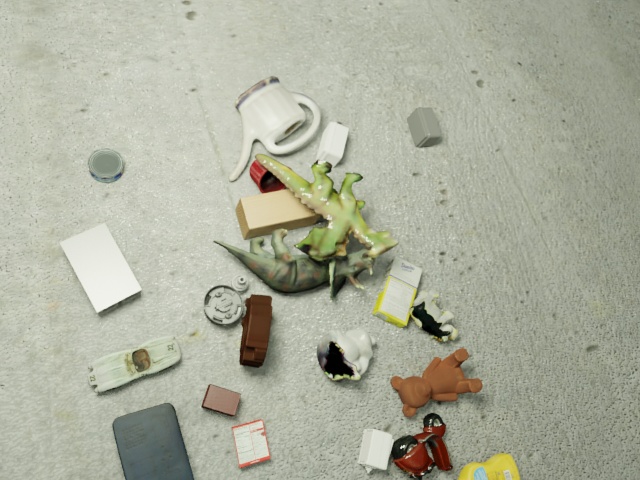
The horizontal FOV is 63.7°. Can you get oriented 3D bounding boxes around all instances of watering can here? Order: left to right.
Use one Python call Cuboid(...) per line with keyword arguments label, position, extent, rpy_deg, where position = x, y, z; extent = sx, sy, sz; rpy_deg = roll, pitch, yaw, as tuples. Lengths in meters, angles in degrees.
Cuboid(label="watering can", position=(-0.164, -0.331, 1.474), extent=(0.351, 0.102, 0.225), rpy_deg=(-35, 82, -18))

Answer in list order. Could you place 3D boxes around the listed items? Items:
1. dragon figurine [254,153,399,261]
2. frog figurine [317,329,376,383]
Cuboid(label="dragon figurine", position=(0.004, -0.065, 1.300), extent=(0.410, 0.119, 0.248), rpy_deg=(17, 56, -6))
Cuboid(label="frog figurine", position=(0.068, 0.281, 1.315), extent=(0.138, 0.120, 0.161), rpy_deg=(38, 27, 8))
